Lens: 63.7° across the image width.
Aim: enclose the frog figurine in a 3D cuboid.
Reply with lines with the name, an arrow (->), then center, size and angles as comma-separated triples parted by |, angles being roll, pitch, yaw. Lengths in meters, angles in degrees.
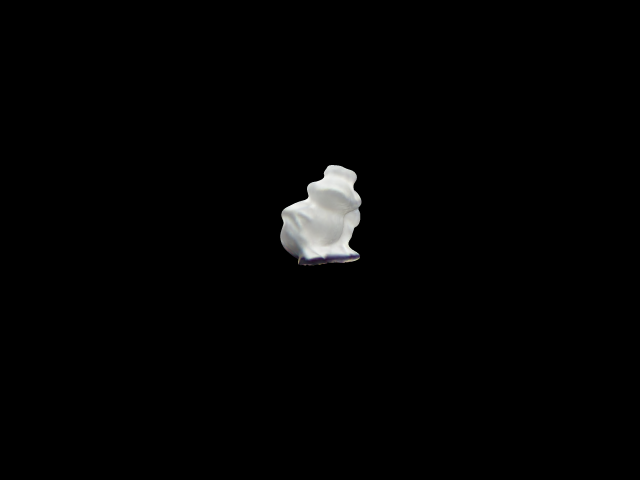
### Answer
frog figurine -> 0.003, -0.043, 0.850 | 0.137, 0.159, 0.123 | 0, 1, -15
